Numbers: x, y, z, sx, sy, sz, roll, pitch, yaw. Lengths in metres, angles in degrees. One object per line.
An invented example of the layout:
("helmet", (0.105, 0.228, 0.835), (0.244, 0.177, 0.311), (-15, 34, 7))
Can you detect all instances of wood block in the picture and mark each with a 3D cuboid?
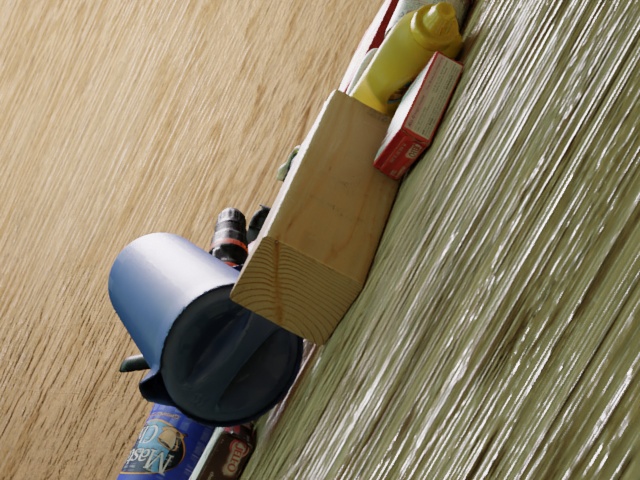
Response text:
("wood block", (0.007, -0.024, 0.923), (0.091, 0.090, 0.206), (-58, 6, 45))

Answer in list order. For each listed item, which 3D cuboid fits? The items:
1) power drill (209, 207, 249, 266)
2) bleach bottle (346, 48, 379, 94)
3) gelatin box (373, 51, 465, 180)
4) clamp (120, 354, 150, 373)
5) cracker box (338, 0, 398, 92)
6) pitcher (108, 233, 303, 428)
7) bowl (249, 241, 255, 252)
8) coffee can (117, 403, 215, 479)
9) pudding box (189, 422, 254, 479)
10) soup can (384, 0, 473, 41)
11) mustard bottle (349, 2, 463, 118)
("power drill", (-0.140, 0.072, 1.420), (0.188, 0.057, 0.184), (113, 165, -44))
("bleach bottle", (0.052, -0.147, 1.330), (0.102, 0.068, 0.251), (-63, 2, -12))
("gelatin box", (0.082, -0.103, 0.895), (0.089, 0.030, 0.073), (-65, 6, -26))
("clamp", (-0.129, 0.138, 1.278), (0.210, 0.164, 0.036), (-53, -2, 7))
("cracker box", (0.087, -0.243, 1.442), (0.164, 0.072, 0.214), (-65, 5, -13))
("pitcher", (-0.113, 0.068, 1.023), (0.243, 0.149, 0.145), (32, 101, 61))
("bowl", (-0.084, 0.059, 1.447), (0.162, 0.055, 0.162), (-168, 90, -77))
("coffee can", (-0.162, 0.250, 1.191), (0.140, 0.103, 0.103), (-65, 5, -32))
("pudding box", (-0.104, 0.231, 1.042), (0.113, 0.039, 0.090), (-61, 3, 2))
("soup can", (0.111, -0.227, 1.055), (0.102, 0.068, 0.069), (-66, 5, -27))
("mustard bottle", (0.080, -0.158, 0.979), (0.096, 0.058, 0.192), (-31, -10, -25))
